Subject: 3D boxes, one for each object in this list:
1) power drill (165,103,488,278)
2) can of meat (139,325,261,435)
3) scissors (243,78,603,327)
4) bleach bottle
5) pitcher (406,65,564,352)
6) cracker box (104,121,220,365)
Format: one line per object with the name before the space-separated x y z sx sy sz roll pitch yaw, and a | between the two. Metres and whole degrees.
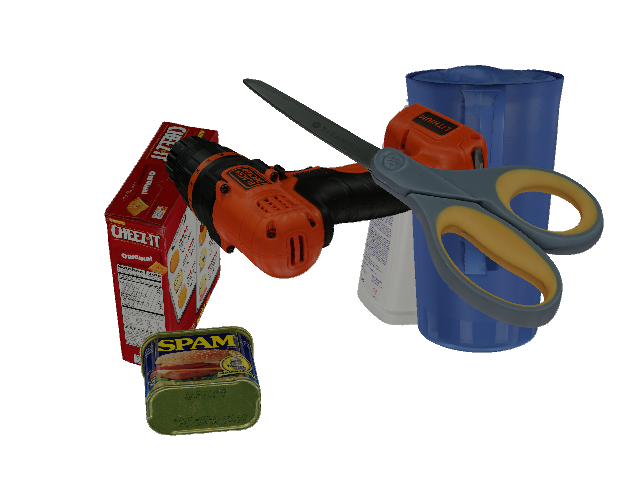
power drill | 0.003 -0.043 0.723 0.187 0.057 0.185 -17 31 -22
can of meat | -0.104 0.122 0.925 0.102 0.057 0.084 -4 27 -9
scissors | 0.055 -0.038 0.526 0.096 0.202 0.016 -28 -32 -22
bleach bottle | 0.098 -0.036 1.230 0.068 0.251 0.103 -2 22 -24
pitcher | 0.138 -0.028 0.927 0.149 0.243 0.145 -11 18 -35
cracker box | -0.163 0.008 1.137 0.072 0.214 0.164 11 43 9
